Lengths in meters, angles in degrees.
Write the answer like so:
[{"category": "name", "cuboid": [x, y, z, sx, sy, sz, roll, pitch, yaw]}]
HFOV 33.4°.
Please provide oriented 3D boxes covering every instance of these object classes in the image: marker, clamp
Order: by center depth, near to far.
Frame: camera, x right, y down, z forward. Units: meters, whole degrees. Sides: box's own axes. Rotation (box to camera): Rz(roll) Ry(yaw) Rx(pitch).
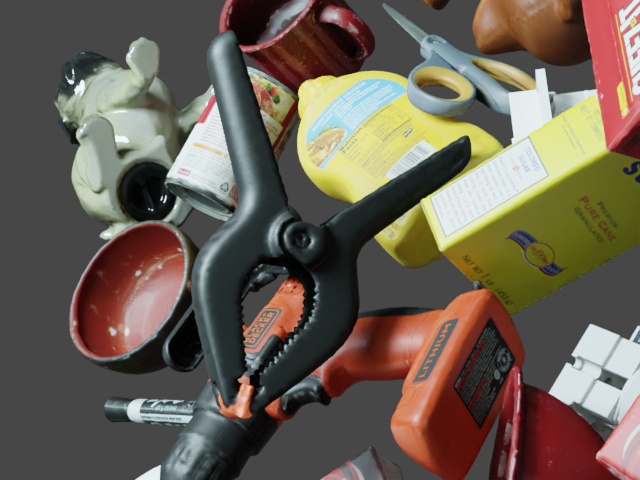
[{"category": "clamp", "cuboid": [-0.004, 0.001, 0.594, 0.036, 0.164, 0.210, 145, 138, -71]}, {"category": "clamp", "cuboid": [-0.038, 0.011, 0.698, 0.120, 0.039, 0.171, -30, 21, 20]}, {"category": "marker", "cuboid": [-0.107, 0.121, 0.747, 0.121, 0.020, 0.020, -4, 60, 37]}]

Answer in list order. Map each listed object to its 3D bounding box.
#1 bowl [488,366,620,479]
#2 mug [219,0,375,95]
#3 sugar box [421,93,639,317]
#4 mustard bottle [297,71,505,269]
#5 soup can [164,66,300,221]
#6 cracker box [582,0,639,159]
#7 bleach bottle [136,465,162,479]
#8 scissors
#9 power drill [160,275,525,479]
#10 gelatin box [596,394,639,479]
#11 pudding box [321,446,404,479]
[{"category": "bowl", "cuboid": [0.105, 0.143, 0.496, 0.055, 0.162, 0.162, 9, 65, 7]}, {"category": "mug", "cuboid": [-0.007, -0.157, 0.804, 0.117, 0.081, 0.093, 11, 70, 42]}, {"category": "sugar box", "cuboid": [0.155, -0.032, 0.586, 0.176, 0.093, 0.048, -31, 48, 20]}, {"category": "mustard bottle", "cuboid": [0.038, -0.064, 0.723, 0.096, 0.058, 0.192, -44, 45, -1]}, {"category": "soup can", "cuboid": [-0.064, -0.071, 0.803, 0.069, 0.068, 0.102, 16, 74, 43]}, {"category": "cracker box", "cuboid": [0.226, -0.097, 0.492, 0.072, 0.213, 0.164, 127, 150, -51]}, {"category": "bleach bottle", "cuboid": [-0.067, 0.254, 0.599, 0.103, 0.068, 0.251, -41, 48, 14]}, {"category": "scissors", "cuboid": [0.069, -0.126, 0.736, 0.096, 0.016, 0.202, -16, 36, -30]}, {"category": "power drill", "cuboid": [0.009, 0.087, 0.612, 0.188, 0.057, 0.184, 0, 45, 43]}, {"category": "gelatin box", "cuboid": [0.166, 0.073, 0.424, 0.073, 0.030, 0.089, 33, 85, 45]}, {"category": "pudding box", "cuboid": [0.019, 0.185, 0.591, 0.090, 0.039, 0.113, -37, 45, 13]}]
